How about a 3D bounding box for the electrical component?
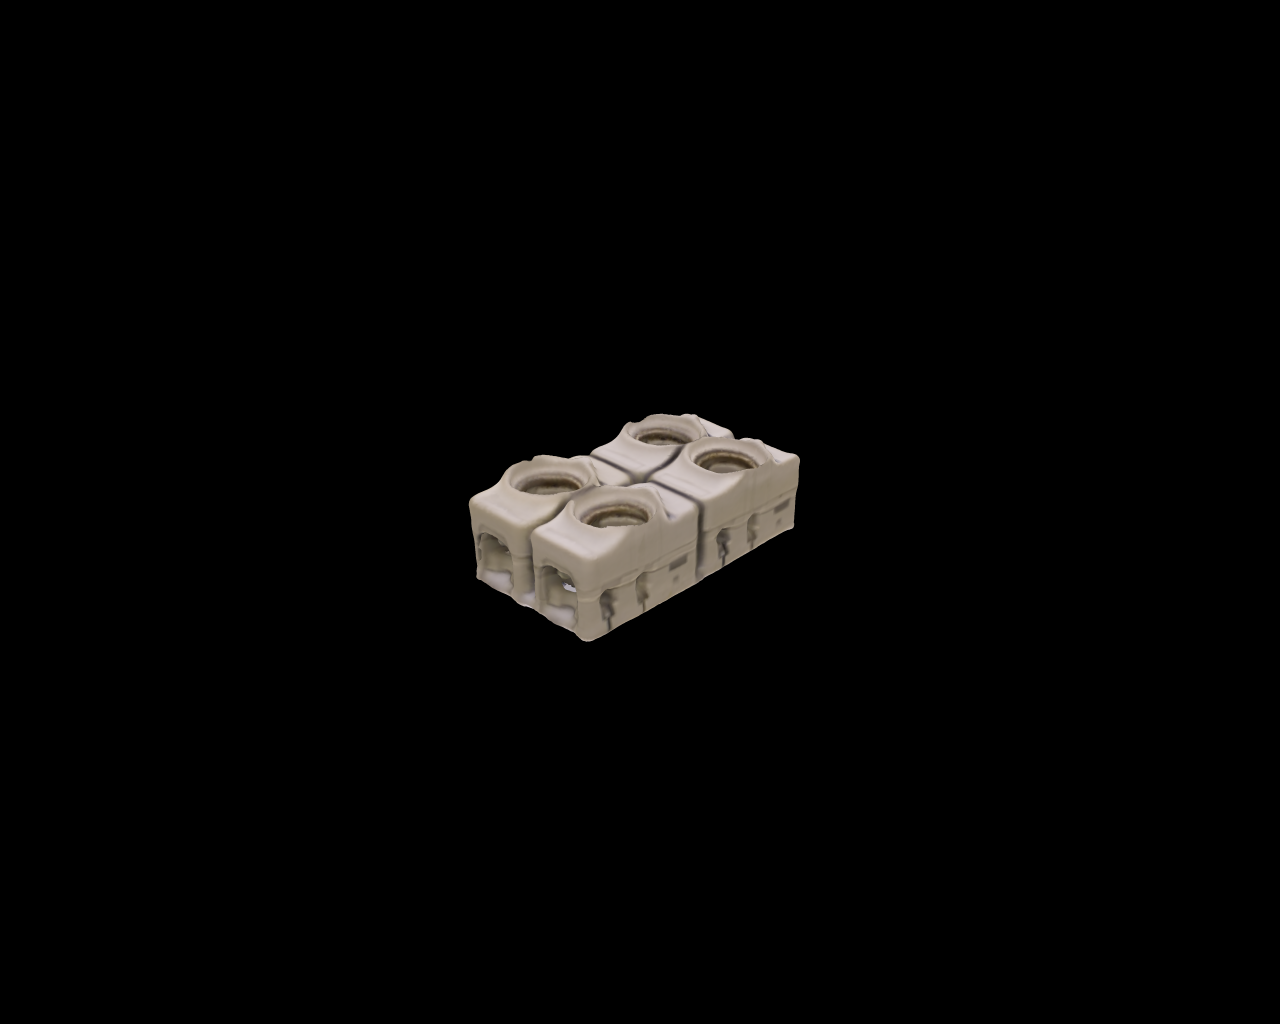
[{"bbox_3d":[0.001,-0.003,0.650,0.186,0.060,0.105,-25,37,-38],"label":"electrical component"}]
